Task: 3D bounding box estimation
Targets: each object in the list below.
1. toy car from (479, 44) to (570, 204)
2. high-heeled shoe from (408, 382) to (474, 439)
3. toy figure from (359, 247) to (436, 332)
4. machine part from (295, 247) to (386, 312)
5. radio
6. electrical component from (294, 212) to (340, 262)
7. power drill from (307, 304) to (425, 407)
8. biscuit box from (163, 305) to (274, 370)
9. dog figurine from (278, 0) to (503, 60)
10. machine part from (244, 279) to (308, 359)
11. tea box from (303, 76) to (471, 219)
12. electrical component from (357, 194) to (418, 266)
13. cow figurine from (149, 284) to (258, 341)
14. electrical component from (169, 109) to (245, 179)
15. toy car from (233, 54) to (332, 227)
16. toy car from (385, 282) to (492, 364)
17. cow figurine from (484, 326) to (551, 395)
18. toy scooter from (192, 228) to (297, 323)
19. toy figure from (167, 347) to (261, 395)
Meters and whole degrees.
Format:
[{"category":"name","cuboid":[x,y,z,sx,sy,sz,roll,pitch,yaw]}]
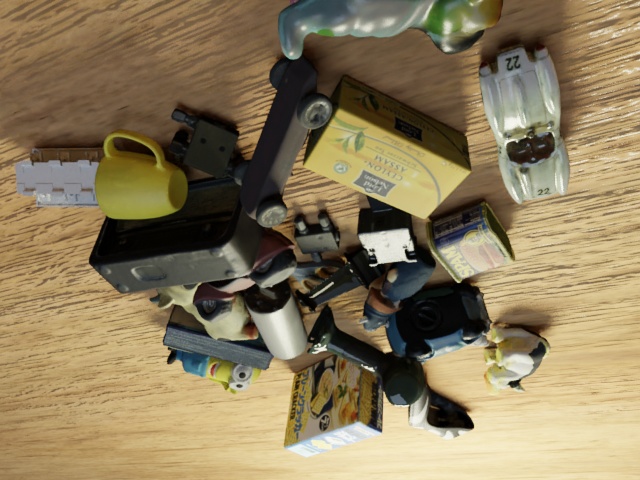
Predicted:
[{"category":"toy car","cuboid":[0.226,-0.120,0.587,0.074,0.056,0.201,-12,135,22]},{"category":"high-heeled shoe","cuboid":[0.252,0.344,1.096,0.145,0.086,0.248,-1,143,7]},{"category":"toy figure","cuboid":[0.112,0.077,0.811,0.064,0.058,0.154,32,118,-11]},{"category":"machine part","cuboid":[0.030,0.062,0.817,0.139,0.039,0.084,-29,136,3]},{"category":"radio","cuboid":[-0.192,-0.007,0.731,0.230,0.131,0.073,-9,138,20]},{"category":"electrical component","cuboid":[-0.002,-0.002,0.787,0.063,0.021,0.093,-7,136,16]},{"category":"power drill","cuboid":[0.081,0.194,0.910,0.207,0.232,0.086,35,95,-2]},{"category":"biscuit box","cuboid":[-0.180,0.180,0.992,0.203,0.059,0.062,18,128,-10]},{"category":"dog figurine","cuboid":[0.066,-0.240,0.446,0.219,0.108,0.191,-6,134,10]},{"category":"machine part","cuboid":[-0.071,0.131,0.900,0.079,0.079,0.243,-1,144,11]},{"category":"tea box","cuboid":[0.077,-0.103,0.624,0.169,0.068,0.098,20,138,-14]},{"category":"electrical component","cuboid":[0.090,-0.019,0.733,0.075,0.048,0.119,-5,139,14]},{"category":"cow figurine","cuboid":[-0.191,0.098,0.893,0.127,0.085,0.194,-15,135,16]},{"category":"electrical component","cuboid":[-0.140,-0.114,0.671,0.102,0.045,0.078,16,110,-12]},{"category":"toy car","cuboid":[-0.042,-0.107,0.606,0.053,0.089,0.202,1,131,-34]},{"category":"toy car","cuboid":[0.189,0.132,0.858,0.162,0.109,0.102,-18,153,13]},{"category":"cow figurine","cuboid":[0.342,0.217,0.947,0.098,0.068,0.167,-2,139,3]},{"category":"toy scooter","cuboid":[-0.127,0.024,0.784,0.184,0.135,0.075,-34,164,17]},{"category":"toy figure","cuboid":[-0.201,0.228,1.042,0.180,0.089,0.082,17,139,3]}]
